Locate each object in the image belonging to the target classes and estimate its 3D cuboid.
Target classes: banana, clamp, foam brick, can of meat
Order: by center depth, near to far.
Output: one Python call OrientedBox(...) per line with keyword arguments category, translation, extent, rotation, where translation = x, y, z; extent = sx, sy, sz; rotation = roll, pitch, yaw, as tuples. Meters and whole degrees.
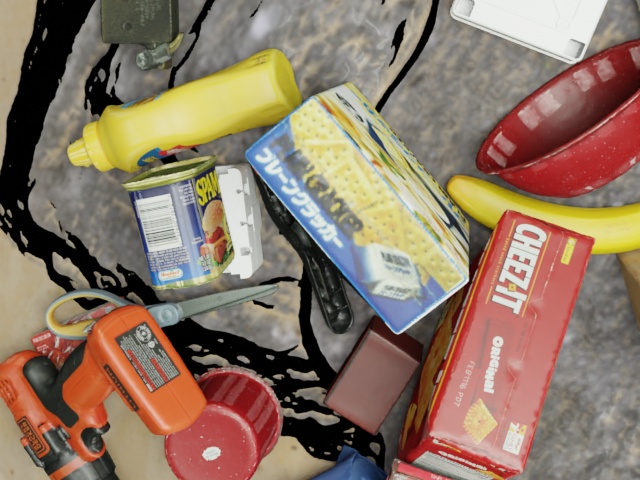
OrientedBox(category="can of meat", translation=(-0.104, -0.014, 0.810), extent=(0.057, 0.102, 0.084), rotation=(-11, 100, 9))
OrientedBox(category="banana", translation=(0.201, -0.021, 0.852), extent=(0.198, 0.037, 0.069), rotation=(0, 111, 16))
OrientedBox(category="clamp", translation=(-0.006, 0.001, 0.874), extent=(0.039, 0.120, 0.171), rotation=(-25, 73, -28))
OrientedBox(category="foam brick", translation=(0.046, 0.112, 0.894), extent=(0.051, 0.053, 0.078), rotation=(31, 104, 2))

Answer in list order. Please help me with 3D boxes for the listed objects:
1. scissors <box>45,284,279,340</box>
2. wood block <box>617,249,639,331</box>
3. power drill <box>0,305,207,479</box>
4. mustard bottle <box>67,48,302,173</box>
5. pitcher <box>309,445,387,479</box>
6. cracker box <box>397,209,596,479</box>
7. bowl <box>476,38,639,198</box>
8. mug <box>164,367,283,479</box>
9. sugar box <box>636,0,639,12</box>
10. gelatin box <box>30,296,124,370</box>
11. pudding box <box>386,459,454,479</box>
OrientedBox(category="scissors", translation=(-0.134, 0.081, 0.903), extent=(0.202, 0.016, 0.096), rotation=(1, 101, 6))
OrientedBox(category="wood block", translation=(0.284, 0.056, 0.772), extent=(0.090, 0.206, 0.091), rotation=(-18, 97, 10))
OrientedBox(category="power drill", translation=(-0.173, 0.148, 0.861), extent=(0.188, 0.057, 0.184), rotation=(-36, 89, 40))
OrientedBox(category="mustard bottle", translation=(-0.114, -0.097, 0.857), extent=(0.192, 0.096, 0.058), rotation=(-17, 98, 10))
OrientedBox(category="pitcher", translation=(-0.035, 0.295, 0.895), extent=(0.243, 0.149, 0.145), rotation=(-29, 97, 15))
OrientedBox(category="cracker box", translation=(0.118, 0.090, 0.773), extent=(0.072, 0.214, 0.164), rotation=(20, 73, 5))
OrientedBox(category="bowl", translation=(0.197, -0.080, 0.790), extent=(0.162, 0.162, 0.055), rotation=(-35, 105, 12))
OrientedBox(category="mug", translation=(-0.093, 0.157, 0.907), extent=(0.117, 0.081, 0.093), rotation=(38, 103, 0))
OrientedBox(category="sugar box", translation=(0.309, -0.120, 0.812), extent=(0.093, 0.048, 0.176), rotation=(-17, 107, 11))
OrientedBox(category="gelatin box", translation=(-0.198, 0.100, 0.938), extent=(0.089, 0.030, 0.073), rotation=(-23, 96, 11))
OrientedBox(category="pudding box", translation=(0.096, 0.204, 0.796), extent=(0.090, 0.113, 0.039), rotation=(17, 72, 17))
